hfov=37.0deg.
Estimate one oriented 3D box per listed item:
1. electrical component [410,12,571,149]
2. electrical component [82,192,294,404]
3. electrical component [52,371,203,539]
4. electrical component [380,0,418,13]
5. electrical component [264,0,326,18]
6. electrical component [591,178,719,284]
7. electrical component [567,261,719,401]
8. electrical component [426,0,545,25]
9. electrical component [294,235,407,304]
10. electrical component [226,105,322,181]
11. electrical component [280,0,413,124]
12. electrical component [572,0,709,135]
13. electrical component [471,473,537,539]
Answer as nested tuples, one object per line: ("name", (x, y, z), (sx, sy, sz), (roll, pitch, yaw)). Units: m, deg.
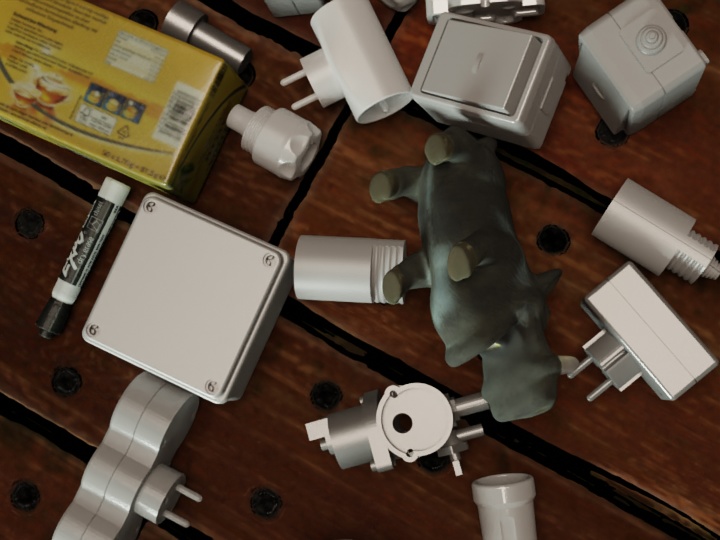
("electrical component", (0.078, -0.126, 0.700), (0.096, 0.061, 0.061), (20, 87, 27))
("electrical component", (-0.112, 0.019, 0.723), (0.109, 0.056, 0.108), (24, 88, 10))
("electrical component", (-0.141, 0.144, 0.715), (0.074, 0.052, 0.138), (26, 88, 10))
("electrical component", (0.036, -0.210, 0.738), (0.035, 0.035, 0.061), (35, 87, 10))
("electrical component", (-0.030, -0.209, 0.731), (0.077, 0.066, 0.047), (-5, 83, 7))
("electrical component", (0.195, -0.019, 0.689), (0.081, 0.043, 0.043), (33, 89, 10))
("electrical component", (0.168, 0.051, 0.684), (0.076, 0.047, 0.083), (-40, 80, 2))
("electrical component", (0.083, -0.198, 0.719), (0.078, 0.058, 0.057), (-3, 86, 7))
("electrical component", (0.000, 0.000, 0.715), (0.081, 0.043, 0.043), (3, 84, 8))
("electrical component", (-0.061, -0.091, 0.734), (0.062, 0.043, 0.043), (30, 89, 12))
("electrical component", (-0.015, -0.136, 0.732), (0.079, 0.043, 0.077), (-25, 81, 5))
("electrical component", (0.173, -0.129, 0.678), (0.061, 0.096, 0.061), (-34, 80, 7))
("electrical component", (0.094, 0.156, 0.687), (0.040, 0.040, 0.046), (-7, 89, 7))
